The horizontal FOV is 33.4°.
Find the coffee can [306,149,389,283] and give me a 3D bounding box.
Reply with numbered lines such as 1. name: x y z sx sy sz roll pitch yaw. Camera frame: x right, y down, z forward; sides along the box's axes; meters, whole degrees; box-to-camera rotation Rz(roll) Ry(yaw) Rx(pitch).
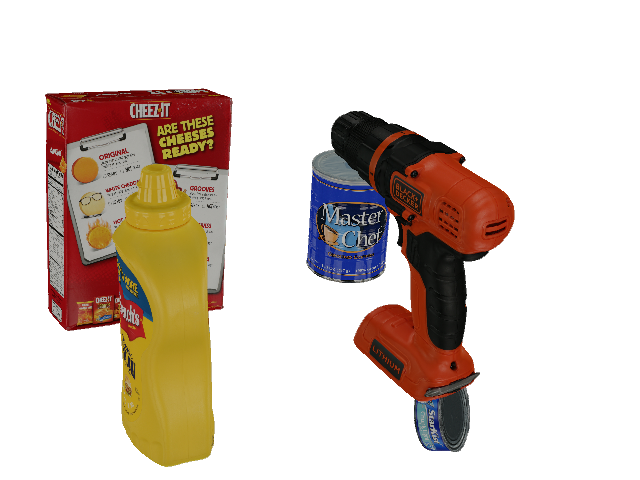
1. coffee can: 0.037 -0.032 1.341 0.103 0.140 0.103 3 27 -2

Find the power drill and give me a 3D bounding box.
1. power drill: 0.064 0.010 0.794 0.057 0.188 0.185 -17 35 -26

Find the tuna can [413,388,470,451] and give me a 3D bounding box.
1. tuna can: 0.136 0.192 1.192 0.034 0.086 0.086 -5 -2 29

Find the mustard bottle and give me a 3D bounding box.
1. mustard bottle: -0.102 0.043 0.690 0.058 0.192 0.096 -8 26 -21

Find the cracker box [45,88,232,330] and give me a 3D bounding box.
1. cracker box: -0.174 -0.033 1.013 0.163 0.214 0.072 -7 19 -31
